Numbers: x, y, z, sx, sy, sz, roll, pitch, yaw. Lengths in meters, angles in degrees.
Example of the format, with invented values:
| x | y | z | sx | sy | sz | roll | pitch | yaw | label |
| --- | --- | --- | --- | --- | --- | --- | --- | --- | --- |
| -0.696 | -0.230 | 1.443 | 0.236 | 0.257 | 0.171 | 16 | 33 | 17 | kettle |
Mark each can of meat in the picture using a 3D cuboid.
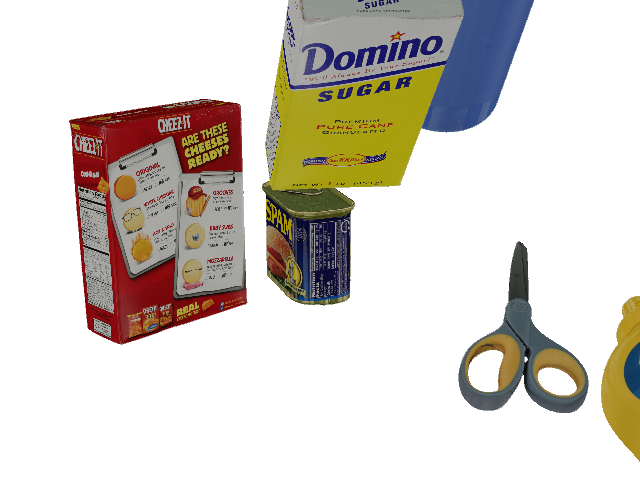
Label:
| x | y | z | sx | sy | sz | roll | pitch | yaw | label |
| --- | --- | --- | --- | --- | --- | --- | --- | --- | --- |
| -0.011 | 0.000 | 0.907 | 0.057 | 0.084 | 0.102 | -7 | 20 | -20 | can of meat |

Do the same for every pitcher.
| x | y | z | sx | sy | sz | roll | pitch | yaw | label |
| --- | --- | --- | --- | --- | --- | --- | --- | --- | --- |
| 0.104 | -0.204 | 0.873 | 0.149 | 0.144 | 0.243 | 29 | -34 | 16 | pitcher |

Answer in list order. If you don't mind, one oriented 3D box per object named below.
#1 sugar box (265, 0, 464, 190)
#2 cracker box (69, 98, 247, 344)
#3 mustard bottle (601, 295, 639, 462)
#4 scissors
| x | y | z | sx | sy | sz | roll | pitch | yaw | label |
| --- | --- | --- | --- | --- | --- | --- | --- | --- | --- |
| 0.021 | -0.094 | 0.655 | 0.093 | 0.048 | 0.176 | -3 | -26 | -10 | sugar box |
| -0.157 | -0.023 | 1.057 | 0.163 | 0.214 | 0.072 | -16 | 22 | -42 | cracker box |
| 0.209 | 0.095 | 0.585 | 0.096 | 0.058 | 0.191 | -8 | 35 | -4 | mustard bottle |
| 0.161 | 0.063 | 0.781 | 0.096 | 0.016 | 0.201 | 17 | 36 | 20 | scissors |
